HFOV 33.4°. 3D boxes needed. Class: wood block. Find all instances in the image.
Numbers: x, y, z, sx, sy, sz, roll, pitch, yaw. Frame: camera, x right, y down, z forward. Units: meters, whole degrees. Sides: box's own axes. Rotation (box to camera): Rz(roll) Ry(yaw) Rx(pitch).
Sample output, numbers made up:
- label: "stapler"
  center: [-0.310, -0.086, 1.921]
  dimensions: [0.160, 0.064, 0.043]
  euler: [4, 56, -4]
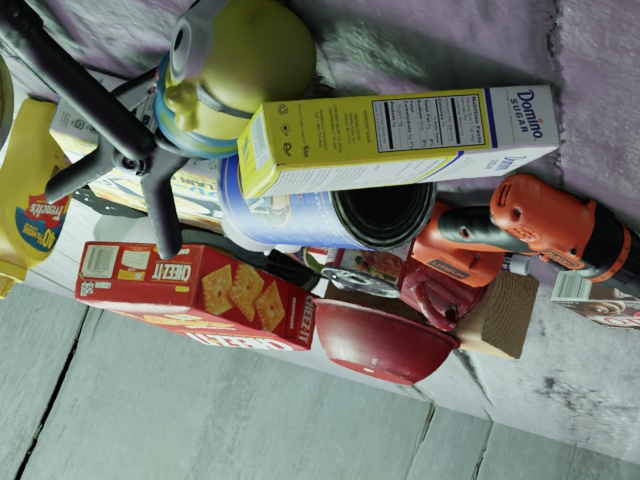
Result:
- label: "wood block"
  center: [0.116, 0.060, 1.147]
  dimensions: [0.206, 0.090, 0.090]
  euler: [8, 166, 39]

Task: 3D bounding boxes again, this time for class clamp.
- label: "clamp"
  center: [-0.136, -0.060, 0.840]
  dimensions: [0.120, 0.039, 0.172]
  euler: [30, 128, -13]
- label: "clamp"
  center: [-0.212, -0.146, 0.735]
  dimensions: [0.209, 0.036, 0.165]
  euler: [46, 173, -35]

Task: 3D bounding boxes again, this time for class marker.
- label: "marker"
  center: [0.149, 0.014, 1.059]
  dimensions: [0.121, 0.020, 0.020]
  euler: [11, 167, 28]

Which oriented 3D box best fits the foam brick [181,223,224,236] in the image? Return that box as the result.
- label: "foam brick"
  center: [-0.137, -0.021, 1.180]
  dimensions: [0.051, 0.078, 0.053]
  euler: [13, 166, 28]

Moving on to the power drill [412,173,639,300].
- label: "power drill"
  center: [0.174, 0.004, 0.886]
  dimensions: [0.184, 0.057, 0.188]
  euler: [28, 162, -27]

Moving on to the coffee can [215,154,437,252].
- label: "coffee can"
  center: [0.002, -0.045, 0.795]
  dimensions: [0.102, 0.103, 0.141]
  euler: [26, 166, -36]

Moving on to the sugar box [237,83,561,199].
- label: "sugar box"
  center: [0.044, -0.060, 0.647]
  dimensions: [0.176, 0.048, 0.093]
  euler: [-8, 174, -15]

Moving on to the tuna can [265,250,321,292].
- label: "tuna can"
  center: [-0.039, 0.028, 1.239]
  dimensions: [0.086, 0.086, 0.034]
  euler: [21, 167, -17]

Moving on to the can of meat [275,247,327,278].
- label: "can of meat"
  center: [-0.007, 0.001, 1.112]
  dimensions: [0.084, 0.057, 0.102]
  euler: [23, 174, 41]

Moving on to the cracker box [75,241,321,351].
- label: "cracker box"
  center: [-0.126, 0.063, 1.129]
  dimensions: [0.164, 0.072, 0.213]
  euler: [1, 164, 34]

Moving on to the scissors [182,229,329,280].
- label: "scissors"
  center: [-0.086, 0.021, 1.140]
  dimensions: [0.096, 0.016, 0.201]
  euler: [-4, 163, 37]

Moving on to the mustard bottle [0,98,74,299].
- label: "mustard bottle"
  center: [-0.286, -0.035, 1.049]
  dimensions: [0.058, 0.191, 0.096]
  euler: [13, 168, 20]

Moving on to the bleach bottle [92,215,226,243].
- label: "bleach bottle"
  center: [-0.155, 0.015, 1.320]
  dimensions: [0.250, 0.103, 0.068]
  euler: [29, -165, -47]

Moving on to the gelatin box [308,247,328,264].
- label: "gelatin box"
  center: [0.043, -0.008, 0.974]
  dimensions: [0.089, 0.073, 0.030]
  euler: [12, 160, 31]

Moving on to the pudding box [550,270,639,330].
- label: "pudding box"
  center: [0.288, 0.056, 0.993]
  dimensions: [0.089, 0.039, 0.114]
  euler: [26, 166, -32]

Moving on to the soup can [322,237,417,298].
- label: "soup can"
  center: [0.048, -0.011, 0.883]
  dimensions: [0.068, 0.102, 0.068]
  euler: [17, 168, 3]

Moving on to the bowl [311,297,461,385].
- label: "bowl"
  center: [0.060, 0.110, 1.096]
  dimensions: [0.162, 0.055, 0.162]
  euler: [17, 168, 3]

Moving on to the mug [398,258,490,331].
- label: "mug"
  center: [0.102, 0.033, 0.998]
  dimensions: [0.093, 0.117, 0.081]
  euler: [-33, 133, 29]
